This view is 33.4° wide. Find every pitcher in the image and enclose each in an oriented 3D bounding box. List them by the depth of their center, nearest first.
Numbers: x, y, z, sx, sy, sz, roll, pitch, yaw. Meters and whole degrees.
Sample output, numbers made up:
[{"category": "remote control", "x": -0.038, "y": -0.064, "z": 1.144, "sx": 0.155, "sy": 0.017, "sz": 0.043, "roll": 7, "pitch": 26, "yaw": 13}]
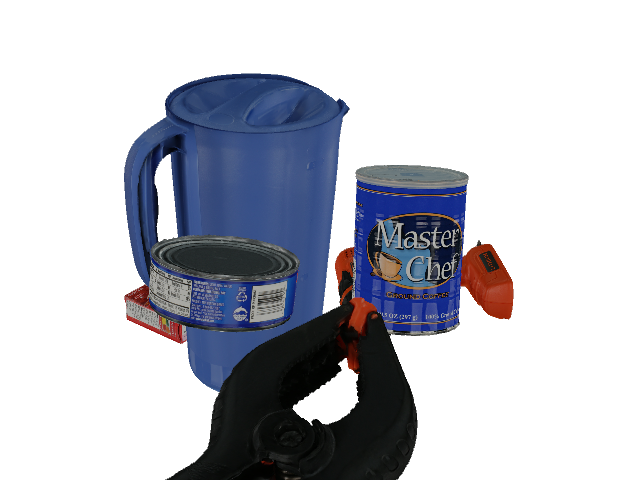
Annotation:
[{"category": "pitcher", "x": -0.061, "y": 0.001, "z": 0.836, "sx": 0.149, "sy": 0.243, "sz": 0.145, "roll": 5, "pitch": 26, "yaw": 6}]

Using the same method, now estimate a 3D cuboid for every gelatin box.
[{"category": "gelatin box", "x": -0.127, "y": 0.057, "z": 1.007, "sx": 0.073, "sy": 0.030, "sz": 0.089, "roll": 20, "pitch": 33, "yaw": 34}]

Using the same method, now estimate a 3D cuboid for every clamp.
[{"category": "clamp", "x": -0.004, "y": 0.090, "z": 0.390, "sx": 0.120, "sy": 0.039, "sz": 0.171, "roll": 26, "pitch": 50, "yaw": 18}]

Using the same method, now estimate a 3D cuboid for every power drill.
[{"category": "power drill", "x": 0.113, "y": 0.058, "z": 1.182, "sx": 0.187, "sy": 0.057, "sz": 0.184, "roll": -3, "pitch": 28, "yaw": -5}]

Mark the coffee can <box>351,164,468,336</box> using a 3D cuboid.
[{"category": "coffee can", "x": 0.081, "y": 0.006, "z": 0.984, "sx": 0.103, "sy": 0.140, "sz": 0.103, "roll": 2, "pitch": 12, "yaw": -1}]

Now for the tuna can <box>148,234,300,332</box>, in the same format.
[{"category": "tuna can", "x": -0.056, "y": 0.024, "z": 0.616, "sx": 0.086, "sy": 0.034, "sz": 0.086, "roll": 6, "pitch": 14, "yaw": -2}]
